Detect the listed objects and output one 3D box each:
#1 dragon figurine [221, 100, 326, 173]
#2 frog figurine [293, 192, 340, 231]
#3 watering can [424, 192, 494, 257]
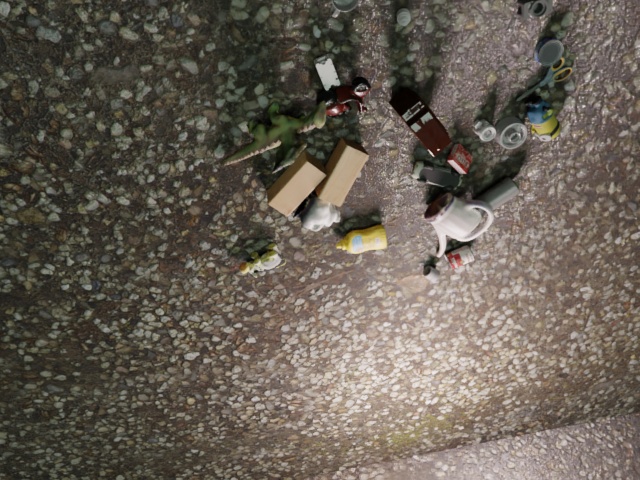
[{"bbox_3d":[-0.140,-0.298,1.595,0.407,0.248,0.120,-38,127,13],"label":"dragon figurine"},{"bbox_3d":[0.006,-0.092,1.834,0.158,0.122,0.139,25,77,-19],"label":"frog figurine"},{"bbox_3d":[0.488,-0.057,1.947,0.223,0.106,0.341,32,137,-12],"label":"watering can"}]
